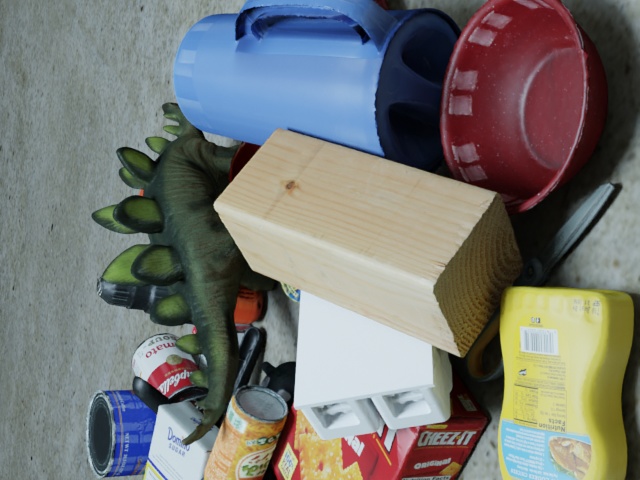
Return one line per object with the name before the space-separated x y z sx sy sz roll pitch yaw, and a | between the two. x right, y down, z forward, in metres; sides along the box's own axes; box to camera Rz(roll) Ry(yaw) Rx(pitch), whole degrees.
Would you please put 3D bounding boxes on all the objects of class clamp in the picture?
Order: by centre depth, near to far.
clamp | -0.130 0.209 1.166 0.036 0.164 0.210 20 116 47

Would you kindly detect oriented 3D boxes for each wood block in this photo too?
wood block | 0.034 -0.004 0.798 0.206 0.090 0.090 21 63 37

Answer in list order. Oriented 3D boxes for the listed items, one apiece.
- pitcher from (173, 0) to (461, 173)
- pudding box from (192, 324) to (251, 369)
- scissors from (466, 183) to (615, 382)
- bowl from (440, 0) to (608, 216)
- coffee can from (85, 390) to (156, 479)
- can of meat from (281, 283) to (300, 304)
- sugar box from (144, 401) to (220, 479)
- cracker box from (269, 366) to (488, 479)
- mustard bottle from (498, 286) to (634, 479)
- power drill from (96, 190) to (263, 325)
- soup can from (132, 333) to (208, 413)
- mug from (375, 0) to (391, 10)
pitcher | -0.010 -0.137 0.886 0.243 0.144 0.149 12 109 38
pudding box | -0.119 0.134 1.246 0.090 0.039 0.113 40 124 50
scissors | 0.149 0.018 0.804 0.096 0.016 0.202 57 135 46
bowl | 0.154 -0.096 0.764 0.162 0.055 0.162 -8 81 60
coffee can | -0.197 0.228 1.273 0.103 0.140 0.103 -8 81 60
can of meat | -0.007 0.001 1.042 0.084 0.057 0.102 -60 39 44
sugar box | -0.143 0.265 1.097 0.093 0.048 0.176 34 114 43
cracker box | 0.040 0.175 0.928 0.164 0.072 0.214 58 136 45
mustard bottle | 0.164 0.128 0.726 0.096 0.058 0.191 1 89 52
power drill | -0.163 0.013 1.207 0.187 0.184 0.057 -102 32 -42
soup can | -0.168 0.163 1.223 0.102 0.068 0.069 50 130 46
mug | 0.012 -0.209 0.987 0.117 0.093 0.081 -43 56 40
